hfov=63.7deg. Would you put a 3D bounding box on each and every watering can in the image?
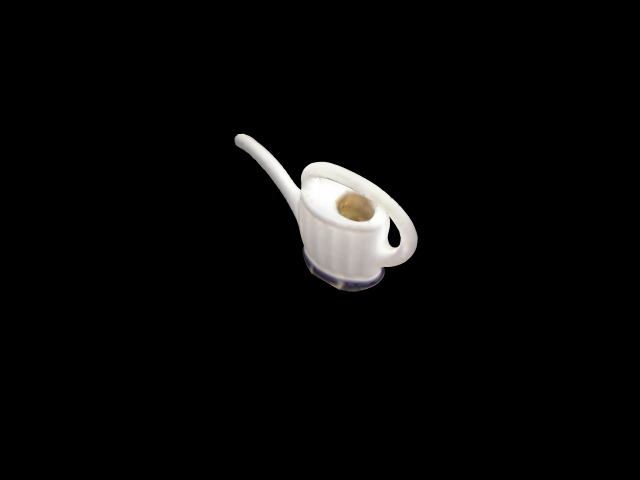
[{"bbox_3d":[0.003,-0.043,0.850,0.350,0.219,0.106,28,51,26],"label":"watering can"}]
